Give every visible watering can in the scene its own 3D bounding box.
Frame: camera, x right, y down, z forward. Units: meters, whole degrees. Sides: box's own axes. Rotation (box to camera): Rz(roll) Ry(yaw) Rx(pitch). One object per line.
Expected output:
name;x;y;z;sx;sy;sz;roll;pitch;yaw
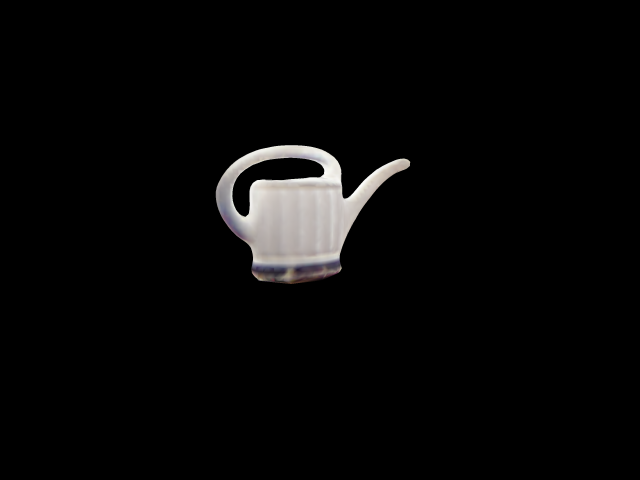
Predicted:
watering can;0.003;-0.043;0.850;0.348;0.223;0.104;-3;6;-24
